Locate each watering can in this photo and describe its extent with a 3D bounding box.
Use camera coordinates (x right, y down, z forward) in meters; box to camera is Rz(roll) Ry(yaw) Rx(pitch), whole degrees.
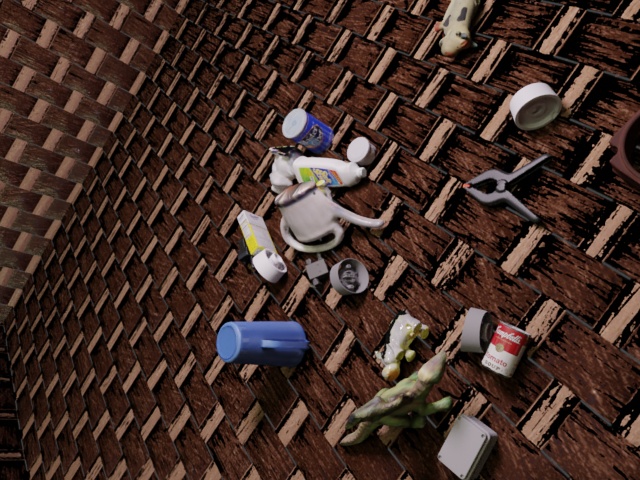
[{"bbox_3d":[0.005,-0.076,1.501,0.344,0.222,0.106,-19,20,37],"label":"watering can"}]

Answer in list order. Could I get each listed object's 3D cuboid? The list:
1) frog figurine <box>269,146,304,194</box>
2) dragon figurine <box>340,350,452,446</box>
[{"bbox_3d":[-0.111,-0.234,1.747,0.138,0.124,0.156,15,120,36],"label":"frog figurine"},{"bbox_3d":[0.139,0.377,1.150,0.406,0.241,0.124,-42,55,19],"label":"dragon figurine"}]
